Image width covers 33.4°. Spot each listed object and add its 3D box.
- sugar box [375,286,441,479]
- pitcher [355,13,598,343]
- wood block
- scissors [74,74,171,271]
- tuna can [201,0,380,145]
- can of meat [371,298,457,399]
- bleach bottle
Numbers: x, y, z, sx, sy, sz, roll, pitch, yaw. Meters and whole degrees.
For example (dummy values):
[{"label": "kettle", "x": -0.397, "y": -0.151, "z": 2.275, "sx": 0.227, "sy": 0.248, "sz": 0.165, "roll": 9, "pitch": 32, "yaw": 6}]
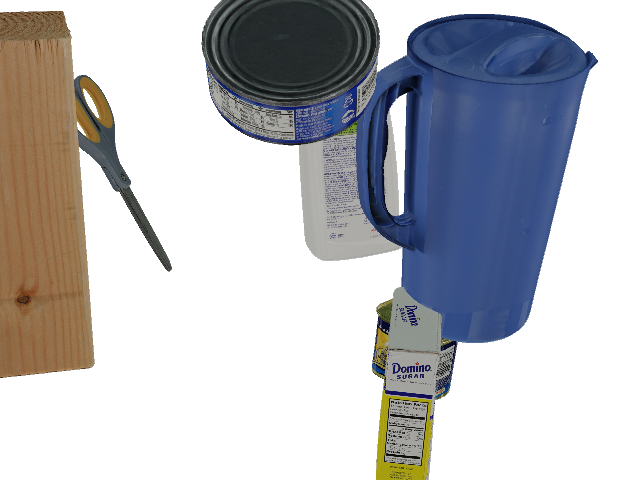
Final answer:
[{"label": "sugar box", "x": 0.072, "y": 0.135, "z": 0.878, "sx": 0.048, "sy": 0.176, "sz": 0.093, "roll": 3, "pitch": 30, "yaw": 6}, {"label": "pitcher", "x": 0.115, "y": -0.042, "z": 0.827, "sx": 0.149, "sy": 0.243, "sz": 0.144, "roll": 14, "pitch": 34, "yaw": 18}, {"label": "wood block", "x": -0.192, "y": -0.028, "z": 0.651, "sx": 0.090, "sy": 0.206, "sz": 0.090, "roll": -5, "pitch": 23, "yaw": -15}, {"label": "scissors", "x": -0.186, "y": -0.072, "z": 0.988, "sx": 0.016, "sy": 0.201, "sz": 0.096, "roll": -24, "pitch": 27, "yaw": 19}, {"label": "tuna can", "x": -0.014, "y": -0.088, "z": 0.524, "sx": 0.086, "sy": 0.086, "sz": 0.034, "roll": 0, "pitch": -34, "yaw": 1}, {"label": "can of meat", "x": 0.109, "y": 0.127, "z": 1.233, "sx": 0.057, "sy": 0.084, "sz": 0.102, "roll": -20, "pitch": 36, "yaw": -41}, {"label": "bleach bottle", "x": 0.030, "y": -0.106, "z": 1.019, "sx": 0.102, "sy": 0.251, "sz": 0.068, "roll": -10, "pitch": 30, "yaw": -15}]
